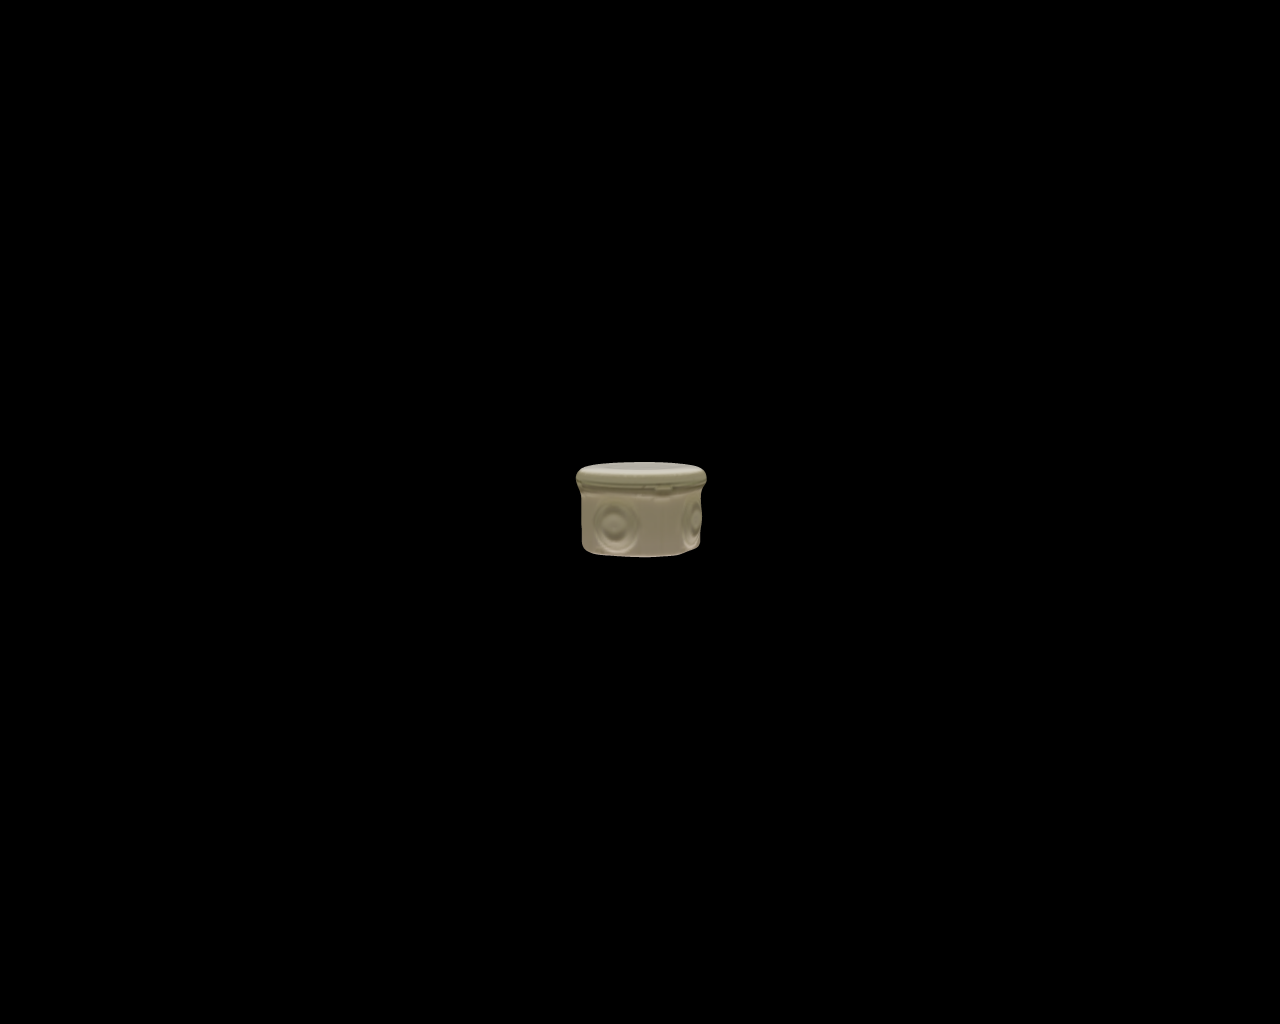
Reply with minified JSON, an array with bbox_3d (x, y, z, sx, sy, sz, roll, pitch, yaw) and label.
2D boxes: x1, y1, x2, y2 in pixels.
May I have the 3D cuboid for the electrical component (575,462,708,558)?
[{"bbox_3d":[0.001,-0.003,0.650,0.080,0.051,0.080,0,7,0],"label":"electrical component"}]
